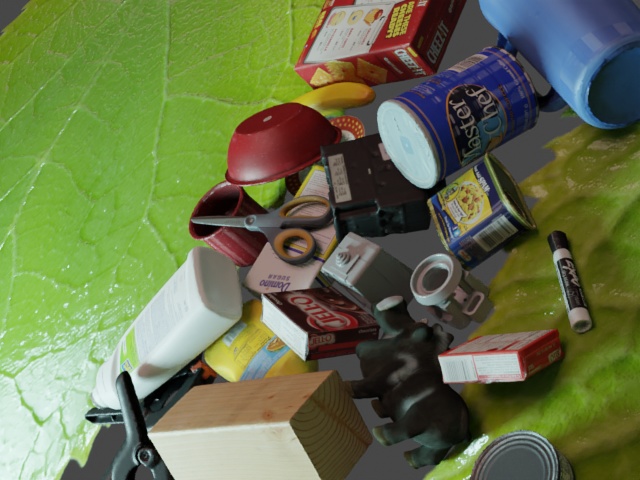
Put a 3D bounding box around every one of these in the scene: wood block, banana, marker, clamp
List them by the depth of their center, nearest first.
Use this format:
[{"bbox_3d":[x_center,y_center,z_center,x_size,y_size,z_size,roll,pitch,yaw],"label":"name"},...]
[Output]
[{"bbox_3d":[0.234,0.036,1.005,0.020,0.020,0.121,-31,38,24],"label":"marker"},{"bbox_3d":[-0.063,0.200,1.088,0.207,0.091,0.090,-13,21,41],"label":"wood block"},{"bbox_3d":[-0.201,0.235,1.217,0.120,0.039,0.171,22,89,19],"label":"clamp"},{"bbox_3d":[-0.210,0.224,1.294,0.210,0.036,0.164,-35,37,19],"label":"clamp"},{"bbox_3d":[0.001,-0.178,1.441,0.198,0.037,0.069,-18,39,35],"label":"banana"}]

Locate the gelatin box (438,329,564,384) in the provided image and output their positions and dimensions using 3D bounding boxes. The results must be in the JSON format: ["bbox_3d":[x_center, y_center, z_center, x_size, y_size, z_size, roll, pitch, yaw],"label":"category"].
[{"bbox_3d":[0.165,0.107,0.969,0.089,0.073,0.030,-9,95,41],"label":"gelatin box"}]

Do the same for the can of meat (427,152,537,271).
[{"bbox_3d":[0.166,-0.028,1.108,0.084,0.057,0.102,-37,36,20],"label":"can of meat"}]

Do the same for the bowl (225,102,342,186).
[{"bbox_3d":[-0.056,-0.130,1.352,0.162,0.055,0.162,-19,23,8],"label":"bowl"}]

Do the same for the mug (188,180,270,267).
[{"bbox_3d":[-0.108,-0.026,1.380,0.093,0.081,0.117,-30,39,25],"label":"mug"}]

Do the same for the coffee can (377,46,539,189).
[{"bbox_3d":[0.147,-0.132,1.142,0.140,0.103,0.103,-30,31,-18],"label":"coffee can"}]

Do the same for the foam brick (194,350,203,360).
[{"bbox_3d":[-0.179,0.116,1.349,0.053,0.051,0.078,-24,42,32],"label":"foam brick"}]

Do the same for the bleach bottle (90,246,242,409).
[{"bbox_3d":[-0.194,0.120,1.268,0.251,0.068,0.102,-42,41,30],"label":"bleach bottle"}]

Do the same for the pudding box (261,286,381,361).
[{"bbox_3d":[-0.001,0.088,1.149,0.114,0.089,0.039,32,121,56],"label":"pudding box"}]

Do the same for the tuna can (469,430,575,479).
[{"bbox_3d":[0.170,0.206,0.900,0.086,0.033,0.086,-29,40,27],"label":"tuna can"}]

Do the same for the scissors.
[{"bbox_3d":[-0.075,-0.005,1.268,0.202,0.016,0.096,-12,56,26],"label":"scissors"}]

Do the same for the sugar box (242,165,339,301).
[{"bbox_3d":[-0.008,0.002,1.265,0.093,0.048,0.176,20,75,38],"label":"sugar box"}]

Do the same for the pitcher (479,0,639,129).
[{"bbox_3d":[0.266,-0.214,1.127,0.145,0.149,0.243,-26,41,4],"label":"pitcher"}]

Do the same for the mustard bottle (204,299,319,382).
[{"bbox_3d":[-0.054,0.140,1.185,0.096,0.058,0.192,-48,34,-6],"label":"mustard bottle"}]

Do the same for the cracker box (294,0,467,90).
[{"bbox_3d":[0.084,-0.287,1.428,0.214,0.072,0.164,-2,57,45],"label":"cracker box"}]
